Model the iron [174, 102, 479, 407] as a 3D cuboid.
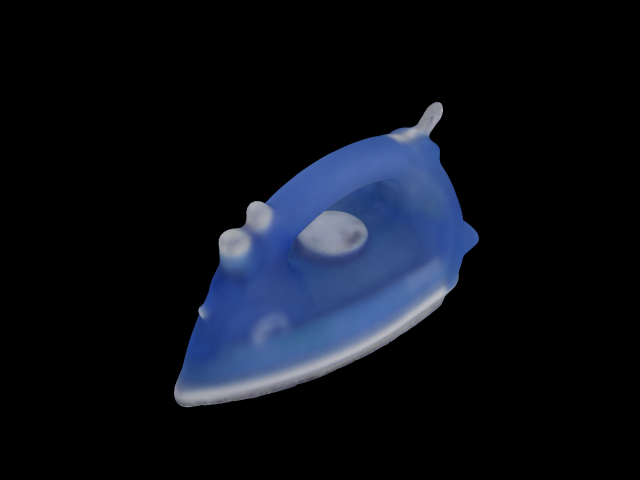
[{"bbox_3d":[0.004,0.001,0.400,0.259,0.141,0.118,-29,46,-33],"label":"iron"}]
